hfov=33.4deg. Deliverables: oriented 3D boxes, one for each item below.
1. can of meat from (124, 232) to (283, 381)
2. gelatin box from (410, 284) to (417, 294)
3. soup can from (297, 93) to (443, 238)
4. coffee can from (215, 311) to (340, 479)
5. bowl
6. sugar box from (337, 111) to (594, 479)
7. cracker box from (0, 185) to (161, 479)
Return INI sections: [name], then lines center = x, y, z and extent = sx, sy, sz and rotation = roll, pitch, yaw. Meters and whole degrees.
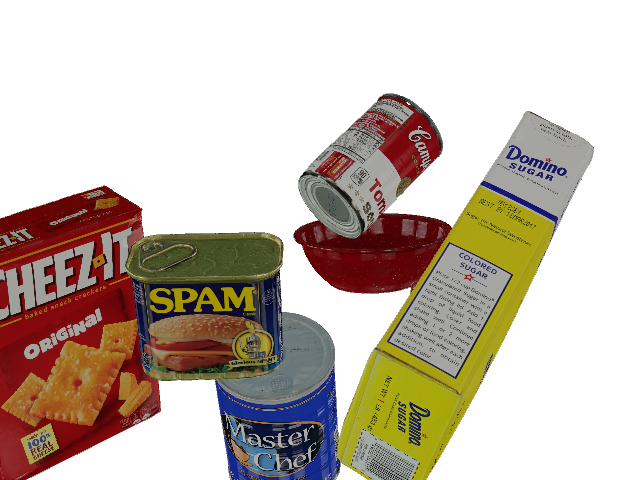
[can of meat]
center = -0.074, 0.045, 0.713
extent = 0.102, 0.084, 0.057
rotation = -1, 29, 0
[gelatin box]
center = 0.150, 0.063, 1.357
extent = 0.073, 0.089, 0.030
rotation = 21, 36, 38
[soup can]
center = 0.039, -0.059, 0.844
extent = 0.102, 0.068, 0.069
rotation = -45, 21, -22
[coffee can]
center = -0.036, 0.147, 0.919
extent = 0.103, 0.140, 0.103
rotation = -2, 39, 2
[bowl]
center = 0.054, 0.015, 1.086
extent = 0.162, 0.055, 0.162
rotation = -3, 13, 1
[sugar box]
center = 0.071, 0.027, 0.498
extent = 0.048, 0.093, 0.176
rotation = 29, 51, 13
[cracker box]
center = -0.225, 0.081, 0.908
extent = 0.163, 0.214, 0.072
rotation = -23, 34, -36
